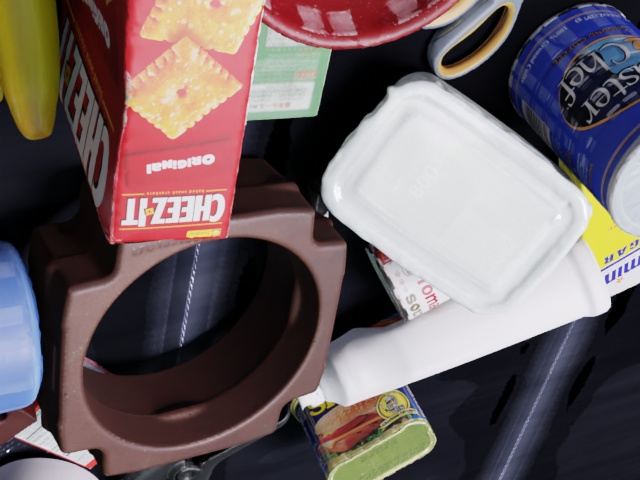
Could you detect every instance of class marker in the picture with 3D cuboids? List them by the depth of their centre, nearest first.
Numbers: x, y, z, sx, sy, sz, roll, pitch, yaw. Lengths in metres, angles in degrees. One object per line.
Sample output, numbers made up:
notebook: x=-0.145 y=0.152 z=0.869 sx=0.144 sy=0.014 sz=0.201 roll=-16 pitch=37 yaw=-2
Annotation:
marker: x=-0.005 y=0.001 z=0.789 sx=0.020 sy=0.020 sz=0.121 roll=-11 pitch=137 yaw=-18

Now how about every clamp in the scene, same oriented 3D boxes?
clamp: x=-0.117 y=0.174 z=0.874 sx=0.172 sy=0.039 sz=0.120 roll=-44 pitch=132 yaw=15

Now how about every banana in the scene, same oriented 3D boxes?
banana: x=-0.160 y=-0.149 z=0.540 sx=0.037 sy=0.069 sz=0.198 roll=-2 pitch=126 yaw=-1

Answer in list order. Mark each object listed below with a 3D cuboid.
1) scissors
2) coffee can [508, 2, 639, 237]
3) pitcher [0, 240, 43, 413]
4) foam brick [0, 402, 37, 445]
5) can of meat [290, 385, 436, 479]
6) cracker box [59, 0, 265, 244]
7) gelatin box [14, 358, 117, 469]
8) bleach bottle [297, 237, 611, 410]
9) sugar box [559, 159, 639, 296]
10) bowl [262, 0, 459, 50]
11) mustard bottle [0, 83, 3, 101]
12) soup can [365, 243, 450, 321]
scissors: x=0.131 y=-0.191 z=0.689 sx=0.096 sy=0.016 sz=0.202 roll=24 pitch=115 yaw=-39
coffee can: x=0.207 y=-0.085 z=0.732 sx=0.102 sy=0.140 sz=0.103 roll=-14 pitch=134 yaw=-15
pitcher: x=-0.296 y=0.078 z=0.636 sx=0.242 sy=0.145 sz=0.149 roll=-8 pitch=155 yaw=-24
foam brick: x=-0.248 y=0.118 z=0.750 sx=0.078 sy=0.051 sz=0.053 roll=-35 pitch=136 yaw=5
can of meat: x=0.037 y=0.155 z=0.902 sx=0.102 sy=0.084 sz=0.057 roll=-30 pitch=136 yaw=1
cracker box: x=-0.085 y=-0.130 z=0.529 sx=0.072 sy=0.164 sz=0.214 roll=-4 pitch=130 yaw=-22
gelatin box: x=-0.182 y=0.129 z=0.807 sx=0.073 sy=0.030 sz=0.089 roll=-41 pitch=134 yaw=11
bleach bottle: x=0.096 y=0.073 z=0.850 sx=0.250 sy=0.102 sz=0.068 roll=-24 pitch=95 yaw=-5
sugar box: x=0.243 y=-0.025 z=0.866 sx=0.093 sy=0.048 sz=0.176 roll=-25 pitch=138 yaw=-5
bowl: x=0.021 y=-0.185 z=0.581 sx=0.162 sy=0.055 sz=0.162 roll=-10 pitch=137 yaw=-10
mustard bottle: x=-0.246 y=-0.065 z=0.564 sx=0.191 sy=0.058 sz=0.096 roll=-28 pitch=154 yaw=-23
soup can: x=0.094 y=0.010 z=0.813 sx=0.102 sy=0.068 sz=0.068 roll=-28 pitch=136 yaw=0
